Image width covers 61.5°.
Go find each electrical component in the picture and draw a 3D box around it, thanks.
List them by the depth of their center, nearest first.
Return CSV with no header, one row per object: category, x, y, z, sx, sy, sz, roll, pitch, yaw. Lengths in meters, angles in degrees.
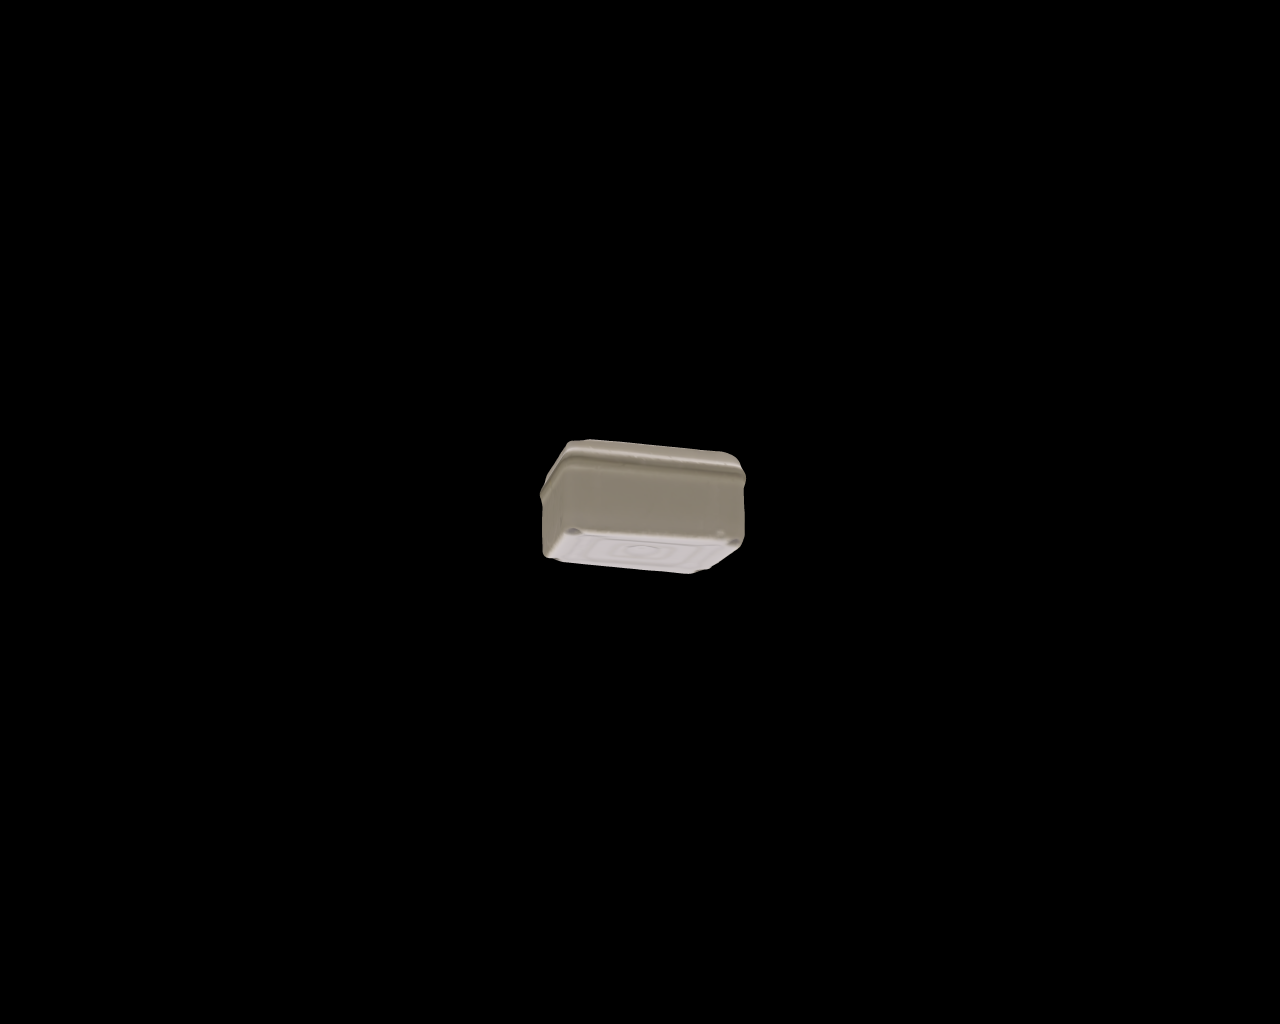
electrical component,0.001,-0.003,0.650,0.113,0.057,0.078,6,-19,-16
